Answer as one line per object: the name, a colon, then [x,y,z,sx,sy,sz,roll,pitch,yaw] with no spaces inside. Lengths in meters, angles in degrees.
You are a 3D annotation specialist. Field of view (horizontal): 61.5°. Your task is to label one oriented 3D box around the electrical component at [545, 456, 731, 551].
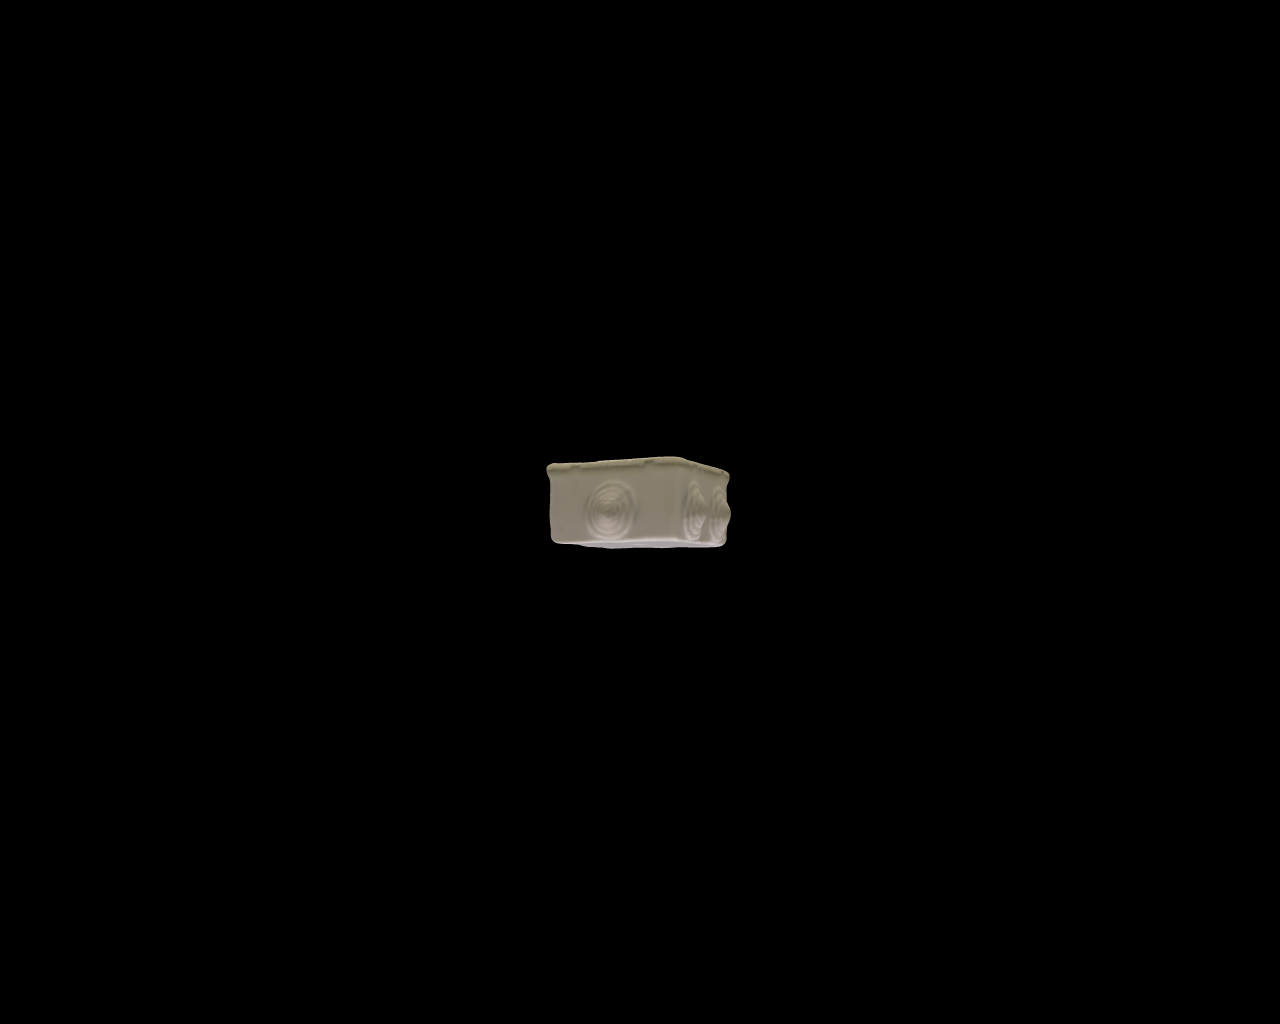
electrical component: [0.001,-0.003,0.650,0.100,0.048,0.100,-2,-5,24]
